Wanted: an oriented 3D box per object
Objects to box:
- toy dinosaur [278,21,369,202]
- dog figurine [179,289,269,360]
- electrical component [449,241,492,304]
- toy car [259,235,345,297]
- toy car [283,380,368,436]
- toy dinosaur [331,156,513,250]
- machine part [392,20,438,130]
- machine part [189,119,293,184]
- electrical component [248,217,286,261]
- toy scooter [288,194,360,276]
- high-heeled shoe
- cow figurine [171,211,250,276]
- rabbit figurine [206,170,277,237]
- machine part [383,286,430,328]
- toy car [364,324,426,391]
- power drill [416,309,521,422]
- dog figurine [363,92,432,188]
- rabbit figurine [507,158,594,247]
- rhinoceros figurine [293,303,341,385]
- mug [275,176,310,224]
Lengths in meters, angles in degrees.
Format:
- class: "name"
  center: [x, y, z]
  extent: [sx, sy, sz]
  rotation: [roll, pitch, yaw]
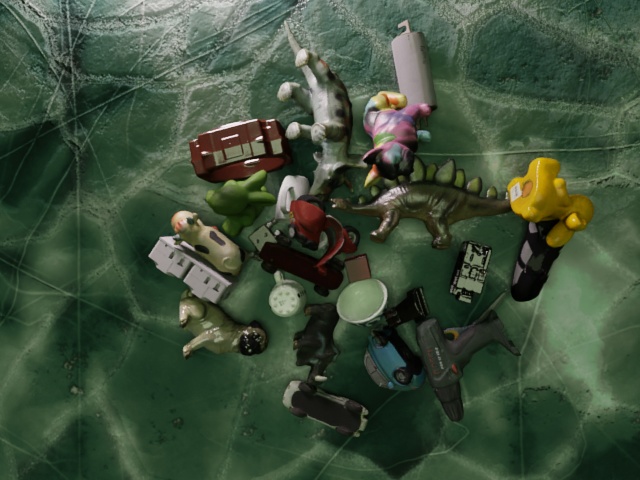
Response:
- class: "toy dinosaur"
  center: [0.015, -0.287, 1.195]
  extent: [0.131, 0.192, 0.404]
  rotation: [-15, 73, 38]
- class: "dog figurine"
  center: [-0.223, 0.191, 1.248]
  extent: [0.191, 0.121, 0.172]
  rotation: [-8, 93, -9]
- class: "electrical component"
  center: [0.328, 0.070, 1.177]
  extent: [0.058, 0.115, 0.134]
  rotation: [15, 93, 9]
- class: "toy car"
  center: [-0.041, 0.056, 1.223]
  extent: [0.202, 0.053, 0.089]
  rotation: [24, 109, -12]
- class: "toy car"
  center: [0.013, 0.388, 1.241]
  extent: [0.202, 0.056, 0.073]
  rotation: [21, 87, 3]
- class: "toy dinosaur"
  center: [0.258, -0.080, 1.189]
  extent: [0.472, 0.105, 0.198]
  rotation: [4, 87, -6]
- class: "machine part"
  center: [0.211, -0.368, 1.199]
  extent: [0.079, 0.079, 0.243]
  rotation: [-9, 90, 5]
- class: "machine part"
  center: [-0.169, -0.192, 1.174]
  extent: [0.201, 0.201, 0.087]
  rotation: [-14, 86, 5]
- class: "electrical component"
  center: [-0.125, 0.004, 1.251]
  extent: [0.102, 0.045, 0.078]
  rotation: [-32, 90, 5]
- class: "toy scooter"
  center: [-0.002, -0.003, 1.153]
  extent: [0.184, 0.075, 0.135]
  rotation: [36, 62, -18]
- class: "high-heeled shoe"
  center: [0.485, 0.018, 1.202]
  extent: [0.086, 0.145, 0.249]
  rotation: [20, 64, 6]
- class: "cow figurine"
  center: [-0.257, 0.007, 1.223]
  extent: [0.195, 0.127, 0.085]
  rotation: [38, 91, 1]
- class: "rabbit figurine"
  center: [-0.177, -0.081, 1.192]
  extent: [0.159, 0.170, 0.121]
  rotation: [-22, 90, 6]
- class: "machine part"
  center: [0.196, 0.154, 1.192]
  extent: [0.039, 0.139, 0.084]
  rotation: [-7, 96, 46]
- class: "toy car"
  center: [0.153, 0.276, 1.205]
  extent: [0.103, 0.109, 0.162]
  rotation: [-43, 78, 22]
- class: "power drill"
  center: [0.330, 0.262, 1.185]
  extent: [0.207, 0.086, 0.232]
  rotation: [-29, 85, 17]
- class: "dog figurine"
  center: [0.135, -0.207, 1.128]
  extent: [0.192, 0.108, 0.219]
  rotation: [27, 55, 26]
- class: "rabbit figurine"
  center: [0.494, -0.071, 1.103]
  extent: [0.173, 0.162, 0.122]
  rotation: [17, 137, -18]
- class: "rhinoceros figurine"
  center: [-0.006, 0.236, 1.236]
  extent: [0.112, 0.073, 0.190]
  rotation: [13, 89, -6]
- class: "mug"
  center: [-0.063, -0.094, 1.219]
  extent: [0.081, 0.109, 0.107]
  rotation: [0, 80, 25]
